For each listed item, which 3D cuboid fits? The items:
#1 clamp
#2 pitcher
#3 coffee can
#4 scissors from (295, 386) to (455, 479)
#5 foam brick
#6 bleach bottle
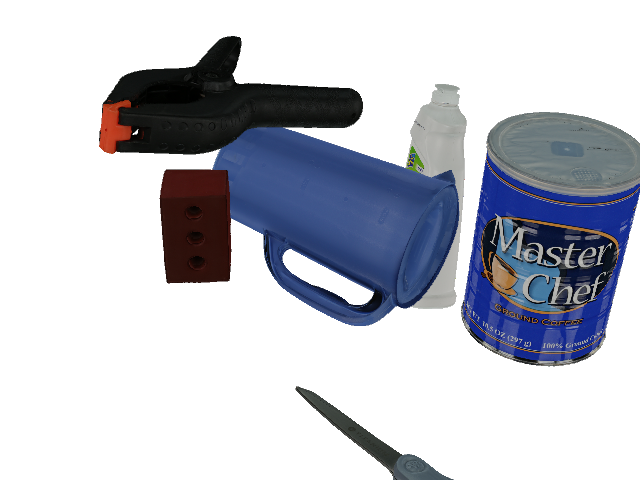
[{"bbox_3d":[-0.070,-0.090,0.652,0.171,0.039,0.120,-14,31,-41],"label":"clamp"},{"bbox_3d":[0.006,-0.027,1.085,0.243,0.145,0.149,23,27,23],"label":"pitcher"},{"bbox_3d":[0.154,-0.002,0.720,0.103,0.140,0.103,2,33,-2],"label":"coffee can"},{"bbox_3d":[0.069,0.123,0.554,0.096,0.016,0.202,-4,26,-24],"label":"scissors"},{"bbox_3d":[-0.099,-0.012,0.855,0.053,0.078,0.051,-2,27,-1],"label":"foam brick"},{"bbox_3d":[0.131,-0.054,1.240,0.068,0.251,0.103,-1,22,-21],"label":"bleach bottle"}]
